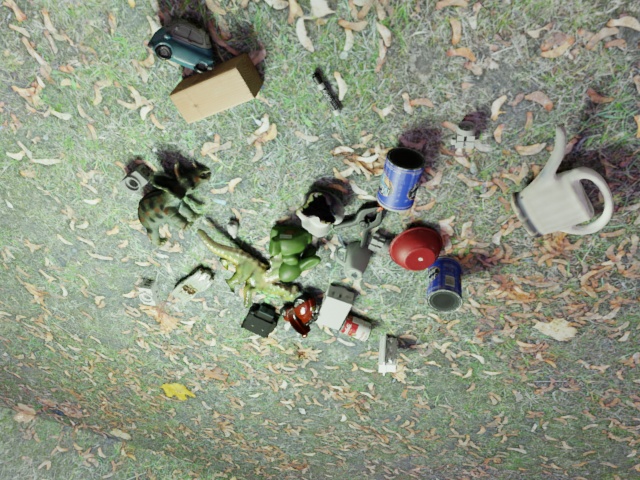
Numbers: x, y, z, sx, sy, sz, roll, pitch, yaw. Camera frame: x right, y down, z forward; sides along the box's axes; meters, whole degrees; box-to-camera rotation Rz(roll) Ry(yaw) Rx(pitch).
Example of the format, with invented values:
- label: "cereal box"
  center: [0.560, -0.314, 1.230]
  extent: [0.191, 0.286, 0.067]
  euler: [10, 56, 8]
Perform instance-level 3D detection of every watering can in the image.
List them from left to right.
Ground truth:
- label: "watering can"
  center: [0.582, -0.123, 1.284]
  extent: [0.222, 0.106, 0.343]
  euler: [-26, 122, 32]

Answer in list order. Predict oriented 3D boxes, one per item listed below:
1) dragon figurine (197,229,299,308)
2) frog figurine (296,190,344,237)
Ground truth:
- label: "dragon figurine"
  center: [-0.201, 0.079, 1.691]
  extent: [0.242, 0.125, 0.402]
  euler: [-24, 125, 10]
- label: "frog figurine"
  center: [0.005, -0.076, 1.500]
  extent: [0.137, 0.124, 0.158]
  euler: [-3, 166, 6]
